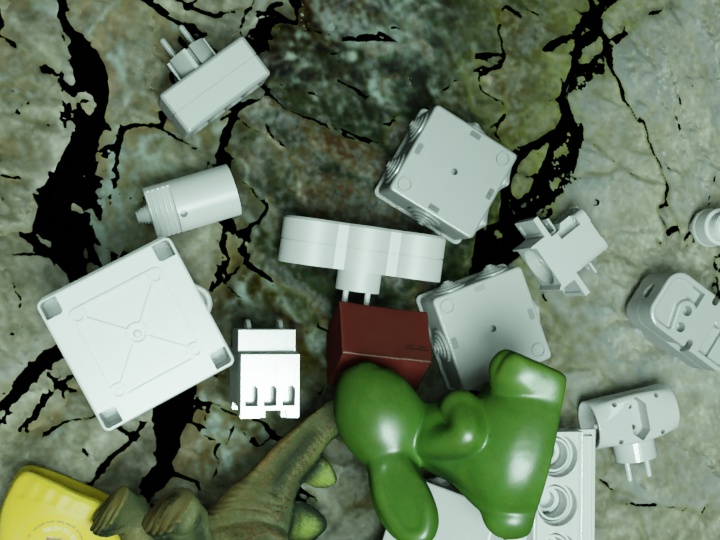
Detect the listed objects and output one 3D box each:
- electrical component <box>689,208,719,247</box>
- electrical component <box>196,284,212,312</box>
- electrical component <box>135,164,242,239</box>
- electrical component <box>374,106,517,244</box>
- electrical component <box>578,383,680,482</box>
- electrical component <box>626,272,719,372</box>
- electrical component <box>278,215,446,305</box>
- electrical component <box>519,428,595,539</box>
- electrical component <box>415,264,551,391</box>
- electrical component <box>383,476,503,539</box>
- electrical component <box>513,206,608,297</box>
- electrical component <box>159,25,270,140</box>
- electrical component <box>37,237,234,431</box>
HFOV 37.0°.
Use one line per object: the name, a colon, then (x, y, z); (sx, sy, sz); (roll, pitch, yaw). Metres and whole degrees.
electrical component: (0.324, -0.039, 0.963); (0.035, 0.061, 0.035); (0, 90, -13)
electrical component: (-0.160, 0.050, 0.856); (0.054, 0.059, 0.095); (27, 84, -11)
electrical component: (-0.141, -0.054, 0.870); (0.081, 0.043, 0.043); (-18, 93, -12)
electrical component: (0.074, -0.081, 0.915); (0.100, 0.048, 0.099); (31, 83, -10)
electrical component: (0.241, 0.147, 0.952); (0.077, 0.043, 0.079); (-11, 91, -12)
electrical component: (0.289, 0.045, 0.955); (0.095, 0.059, 0.053); (35, 82, -10)
electrical component: (0.000, 0.000, 0.896); (0.138, 0.052, 0.073); (8, 91, -12)
electrical component: (0.158, 0.196, 0.923); (0.079, 0.063, 0.121); (1, 89, -12)
electrical component: (0.107, 0.049, 0.921); (0.100, 0.048, 0.099); (-20, 94, -12)
electrical component: (0.070, 0.225, 0.892); (0.100, 0.048, 0.099); (15, 85, 28)
electrical component: (0.177, -0.018, 0.941); (0.064, 0.042, 0.081); (-38, 98, -14)
electrical component: (-0.130, -0.162, 0.872); (0.083, 0.047, 0.075); (-38, 97, -10)
electrical component: (-0.165, 0.046, 0.794); (0.109, 0.056, 0.108); (-28, 95, -11)
